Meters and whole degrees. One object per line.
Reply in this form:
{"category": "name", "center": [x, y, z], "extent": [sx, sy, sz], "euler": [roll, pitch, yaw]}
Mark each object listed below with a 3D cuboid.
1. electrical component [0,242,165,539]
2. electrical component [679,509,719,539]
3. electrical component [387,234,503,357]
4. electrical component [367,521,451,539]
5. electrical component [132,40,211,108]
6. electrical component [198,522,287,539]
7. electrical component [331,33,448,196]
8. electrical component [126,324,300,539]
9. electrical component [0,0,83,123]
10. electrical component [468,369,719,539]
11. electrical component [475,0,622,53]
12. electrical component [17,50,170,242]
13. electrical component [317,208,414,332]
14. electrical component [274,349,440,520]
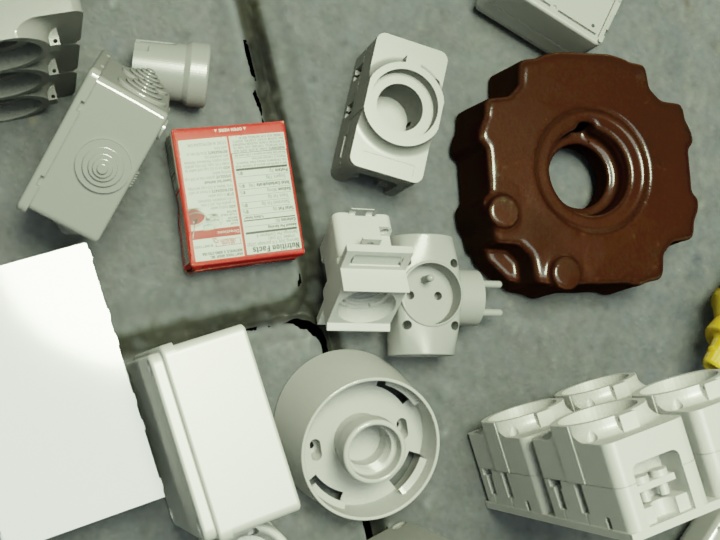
{"category": "electrical component", "center": [-0.179, 0.071, 0.616], "extent": [0.089, 0.062, 0.150], "euler": [-17, 89, -18]}
{"category": "electrical component", "center": [0.260, 0.198, 0.742], "extent": [0.079, 0.043, 0.077], "euler": [42, 74, -8]}
{"category": "electrical component", "center": [0.057, 0.018, 0.702], "extent": [0.079, 0.044, 0.077], "euler": [2, 83, -16]}
{"category": "electrical component", "center": [0.011, 0.203, 0.633], "extent": [0.109, 0.109, 0.056], "euler": [-24, 94, -18]}
{"category": "electrical component", "center": [-0.118, -0.123, 0.669], "extent": [0.046, 0.040, 0.040], "euler": [6, 82, -11]}
{"category": "electrical component", "center": [-0.068, 0.174, 0.644], "extent": [0.055, 0.047, 0.055], "euler": [2, 83, -16]}
{"category": "electrical component", "center": [0.020, -0.101, 0.699], "extent": [0.050, 0.056, 0.089], "euler": [15, 79, -15]}
{"category": "electrical component", "center": [-0.087, 0.092, 0.617], "extent": [0.056, 0.109, 0.108], "euler": [-17, 89, -21]}
{"category": "electrical component", "center": [-0.203, -0.129, 0.586], "extent": [0.089, 0.150, 0.061], "euler": [-14, 87, -18]}
{"category": "electrical component", "center": [0.150, 0.105, 0.645], "extent": [0.105, 0.186, 0.060], "euler": [-16, 88, -18]}
{"category": "electrical component", "center": [0.126, -0.195, 0.739], "extent": [0.096, 0.061, 0.061], "euler": [29, 78, -12]}
{"category": "electrical component", "center": [-0.149, -0.071, 0.616], "extent": [0.048, 0.099, 0.099], "euler": [29, 102, -17]}
{"category": "electrical component", "center": [0.000, 0.000, 0.673], "extent": [0.042, 0.081, 0.063], "euler": [1, 55, -18]}
{"category": "electrical component", "center": [-0.001, 0.104, 0.677], "extent": [0.099, 0.064, 0.099], "euler": [-3, 98, -19]}
